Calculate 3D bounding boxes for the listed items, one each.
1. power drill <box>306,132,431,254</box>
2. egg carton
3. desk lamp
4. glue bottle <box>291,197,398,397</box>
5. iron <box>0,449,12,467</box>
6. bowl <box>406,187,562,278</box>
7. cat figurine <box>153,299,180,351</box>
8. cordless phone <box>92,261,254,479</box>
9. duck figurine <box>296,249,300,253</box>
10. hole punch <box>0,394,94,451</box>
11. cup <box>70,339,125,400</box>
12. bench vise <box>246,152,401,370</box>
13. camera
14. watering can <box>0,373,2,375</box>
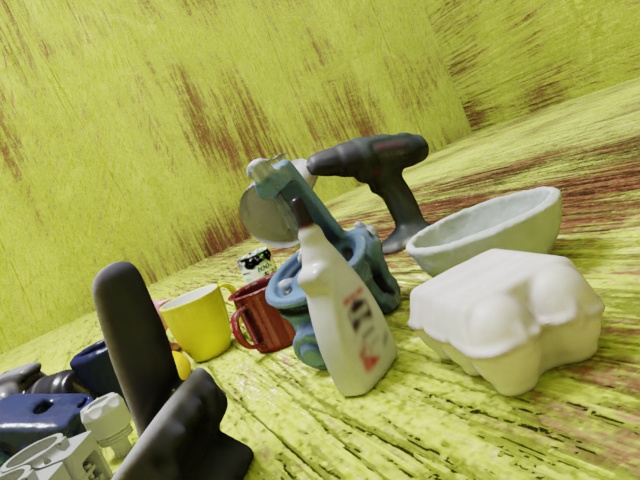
[{"bbox_3d":[0.108,-0.087,0.997,0.230,0.208,0.075,-27,8,-25],"label":"power drill"},{"bbox_3d":[0.134,0.056,0.432,0.107,0.069,0.150,-25,7,-11],"label":"egg carton"},{"bbox_3d":[-0.026,-0.029,0.979,0.117,0.213,0.204,-20,8,27],"label":"desk lamp"},{"bbox_3d":[0.012,0.043,0.498,0.037,0.173,0.078,-19,9,33],"label":"glue bottle"},{"bbox_3d":[-0.460,0.257,0.567,0.259,0.141,0.118,-30,10,-40],"label":"iron"},{"bbox_3d":[0.181,0.009,0.606,0.167,0.075,0.167,-23,7,3],"label":"bowl"},{"bbox_3d":[-0.288,0.144,0.938,0.127,0.118,0.067,-19,9,32],"label":"cat figurine"},{"bbox_3d":[-0.130,0.112,0.398,0.094,0.185,0.147,-23,7,6],"label":"cordless phone"},{"bbox_3d":[-0.009,0.047,0.882,0.105,0.086,0.077,-26,8,-19],"label":"duck figurine"},{"bbox_3d":[-0.310,0.209,0.648,0.101,0.091,0.108,-24,7,-4],"label":"hole punch"},{"bbox_3d":[-0.242,0.167,0.715,0.117,0.095,0.092,-18,9,36],"label":"cup"},{"bbox_3d":[-0.005,0.007,0.631,0.121,0.220,0.207,-22,8,14],"label":"bench vise"},{"bbox_3d":[-0.385,0.220,0.769,0.136,0.101,0.143,-21,8,19],"label":"camera"},{"bbox_3d":[-0.536,0.231,0.795,0.100,0.194,0.173,-18,9,35],"label":"watering can"}]
